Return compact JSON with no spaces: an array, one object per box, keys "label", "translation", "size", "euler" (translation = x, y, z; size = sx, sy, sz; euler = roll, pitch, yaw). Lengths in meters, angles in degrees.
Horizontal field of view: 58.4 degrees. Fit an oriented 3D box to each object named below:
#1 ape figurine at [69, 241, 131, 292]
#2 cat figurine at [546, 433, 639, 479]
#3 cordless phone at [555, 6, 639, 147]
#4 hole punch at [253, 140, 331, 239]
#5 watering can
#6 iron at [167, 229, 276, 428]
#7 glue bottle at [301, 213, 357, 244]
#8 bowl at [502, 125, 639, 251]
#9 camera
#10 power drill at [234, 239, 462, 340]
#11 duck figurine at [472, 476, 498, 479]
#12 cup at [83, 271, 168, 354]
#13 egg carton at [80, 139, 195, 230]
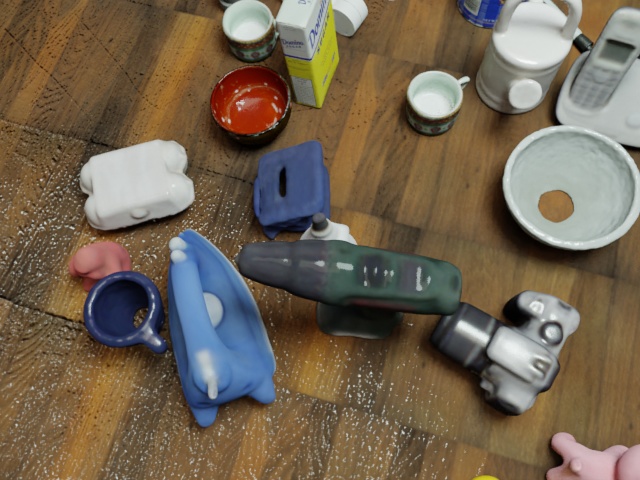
[{"label":"ape figurine","translation":[-0.285,0.032,0.733],"size":[0.077,0.092,0.076],"euler":[36,78,14]},{"label":"cat figurine","translation":[0.322,0.248,0.609],"size":[0.127,0.118,0.067],"euler":[7,73,6]},{"label":"cordless phone","translation":[0.392,-0.204,0.715],"size":[0.147,0.185,0.094],"euler":[17,74,9]},{"label":"hole punch","translation":[-0.038,-0.066,0.749],"size":[0.101,0.091,0.108],"euler":[-4,72,3]},{"label":"watering can","translation":[0.269,-0.247,0.733],"size":[0.101,0.194,0.173],"euler":[-10,71,1]},{"label":"iron","translation":[-0.142,0.081,0.681],"size":[0.118,0.141,0.258],"euler":[-21,72,-3]},{"label":"glue bottle","translation":[0.006,0.002,0.680],"size":[0.078,0.173,0.037],"euler":[-3,72,3]},{"label":"bowl","translation":[0.311,-0.057,0.731],"size":[0.167,0.075,0.167],"euler":[-1,72,4]},{"label":"camera","translation":[0.209,0.112,0.669],"size":[0.136,0.101,0.143],"euler":[30,76,13]},{"label":"power drill","translation":[0.035,0.057,0.642],"size":[0.229,0.208,0.075],"euler":[3,72,5]},{"label":"duck figurine","translation":[0.195,0.311,0.613],"size":[0.077,0.086,0.104],"euler":[-17,72,-2]},{"label":"cup","translation":[-0.219,0.100,0.705],"size":[0.117,0.095,0.092],"euler":[40,79,15]},{"label":"egg carton","translation":[-0.247,-0.073,0.776],"size":[0.150,0.069,0.107],"euler":[-16,72,-1]}]
